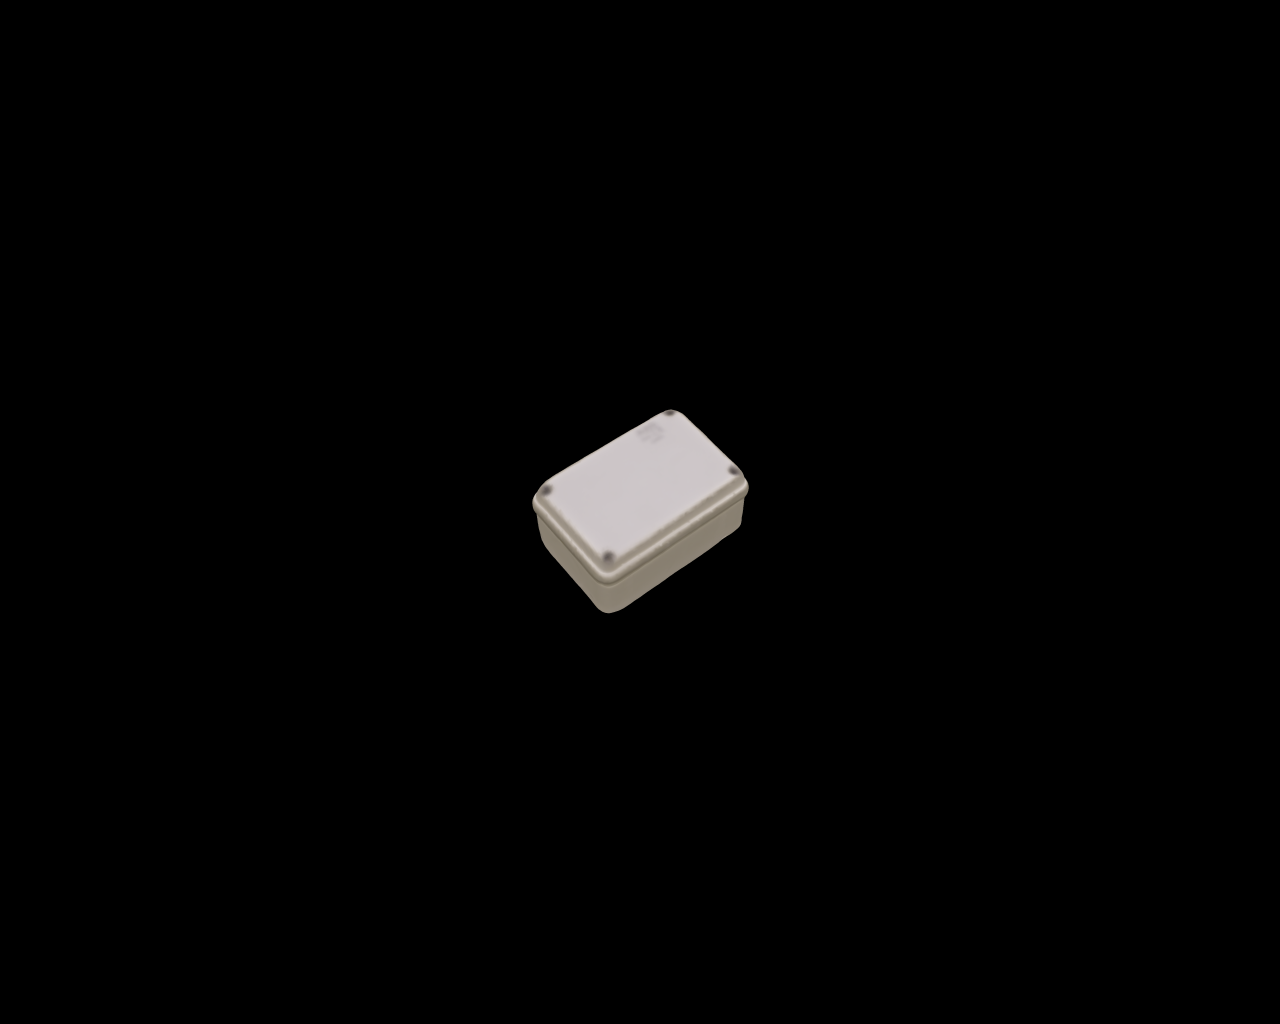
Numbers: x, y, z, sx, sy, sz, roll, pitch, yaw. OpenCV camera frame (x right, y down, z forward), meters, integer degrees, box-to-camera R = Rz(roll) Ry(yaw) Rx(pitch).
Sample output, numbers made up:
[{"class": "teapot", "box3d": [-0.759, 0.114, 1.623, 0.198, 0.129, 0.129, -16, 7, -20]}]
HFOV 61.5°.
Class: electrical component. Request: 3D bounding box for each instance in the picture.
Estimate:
[{"class": "electrical component", "box3d": [0.001, -0.003, 0.650, 0.113, 0.078, 0.057, -33, -29, -21]}]
